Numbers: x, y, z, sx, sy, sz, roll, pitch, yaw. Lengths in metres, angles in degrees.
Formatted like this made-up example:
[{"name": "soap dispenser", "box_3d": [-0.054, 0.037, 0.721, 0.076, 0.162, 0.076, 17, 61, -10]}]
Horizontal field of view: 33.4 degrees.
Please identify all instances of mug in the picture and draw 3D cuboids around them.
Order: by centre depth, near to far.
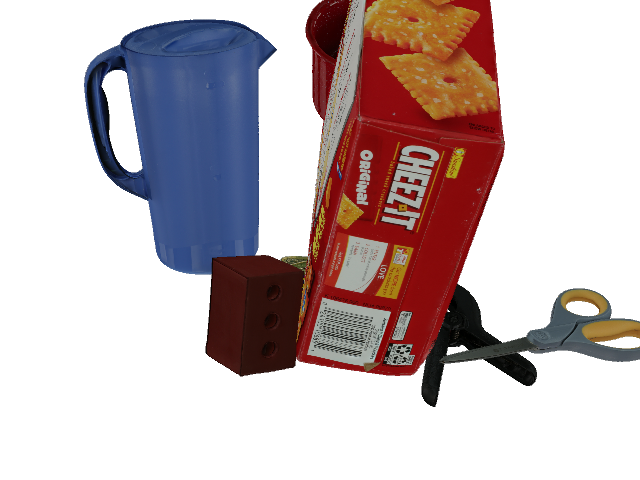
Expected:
[{"name": "mug", "box_3d": [0.046, -0.140, 0.853, 0.117, 0.093, 0.081, -4, -37, -4]}]

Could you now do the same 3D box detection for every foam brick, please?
[{"name": "foam brick", "box_3d": [-0.050, 0.054, 0.802, 0.052, 0.078, 0.051, -5, 16, -36]}]

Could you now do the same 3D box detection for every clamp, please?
[{"name": "clamp", "box_3d": [0.145, 0.094, 1.089, 0.120, 0.171, 0.039, 1, -44, -15]}]

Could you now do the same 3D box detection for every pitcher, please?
[{"name": "pitcher", "box_3d": [-0.132, -0.092, 1.070, 0.149, 0.243, 0.144, 12, 29, 26]}]

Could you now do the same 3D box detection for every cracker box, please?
[{"name": "cracker box", "box_3d": [0.040, -0.062, 0.562, 0.072, 0.164, 0.213, 10, 44, -3]}]

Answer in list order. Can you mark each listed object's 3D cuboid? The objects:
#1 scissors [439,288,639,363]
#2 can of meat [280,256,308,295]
[{"name": "scissors", "box_3d": [0.176, 0.070, 0.868, 0.201, 0.016, 0.096, 2, 32, -16]}, {"name": "can of meat", "box_3d": [0.002, 0.067, 1.240, 0.102, 0.084, 0.057, 2, 15, -3]}]
